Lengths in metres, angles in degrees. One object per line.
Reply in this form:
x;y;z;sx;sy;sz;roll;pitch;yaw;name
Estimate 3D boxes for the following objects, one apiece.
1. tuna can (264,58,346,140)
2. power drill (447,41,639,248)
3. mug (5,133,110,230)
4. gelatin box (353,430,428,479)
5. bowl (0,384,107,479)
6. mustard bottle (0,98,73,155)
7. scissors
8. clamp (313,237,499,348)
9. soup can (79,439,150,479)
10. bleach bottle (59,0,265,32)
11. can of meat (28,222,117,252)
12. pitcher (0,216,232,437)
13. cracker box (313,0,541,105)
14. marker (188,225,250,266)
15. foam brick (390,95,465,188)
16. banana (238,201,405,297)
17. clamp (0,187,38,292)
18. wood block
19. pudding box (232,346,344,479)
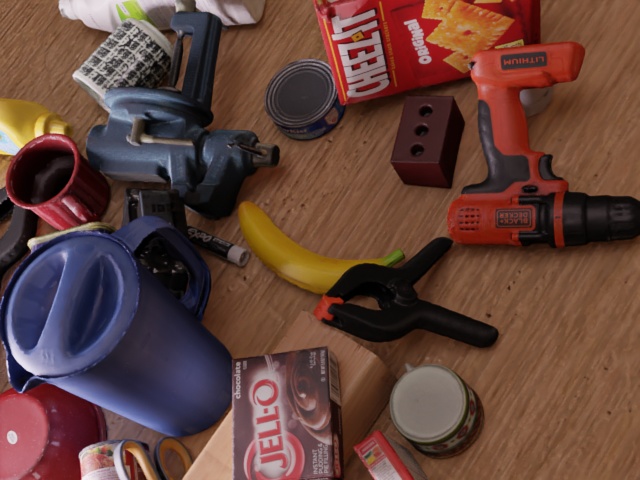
-0.015;-0.151;1.154;0.086;0.033;0.086;-9;63;18;tuna can
0.209;-0.086;0.991;0.185;0.057;0.187;-1;85;18;power drill
-0.281;-0.053;1.185;0.093;0.081;0.117;-47;58;-5;mug
0.071;0.208;0.916;0.030;0.089;0.073;-38;58;4;gelatin box
-0.300;0.208;1.085;0.162;0.055;0.162;-9;63;17;bowl
-0.372;-0.133;1.250;0.192;0.096;0.058;7;68;24;mustard bottle
-0.120;0.266;0.999;0.016;0.096;0.202;-38;86;31;scissors
0.080;0.061;0.971;0.171;0.039;0.120;-15;54;-29;clamp
-0.191;0.249;1.014;0.068;0.068;0.102;-18;61;13;soup can
-0.195;-0.291;1.251;0.251;0.102;0.068;-1;61;20;bleach bottle
-0.263;0.037;1.151;0.102;0.057;0.084;-14;64;16;can of meat
-0.163;0.090;0.975;0.149;0.242;0.145;-14;61;15;pitcher
0.107;-0.222;1.046;0.214;0.164;0.072;-13;61;5;cracker box
-0.128;-0.001;1.136;0.121;0.020;0.020;23;76;28;marker
0.108;-0.099;1.069;0.053;0.051;0.078;4;68;24;foam brick
-0.013;0.016;1.076;0.198;0.037;0.069;19;57;27;banana
-0.378;0.025;1.213;0.165;0.036;0.210;30;79;30;clamp
-0.029;0.180;0.970;0.091;0.090;0.206;31;80;29;wood block
-0.028;0.153;0.906;0.090;0.039;0.113;-9;64;16;pudding box
